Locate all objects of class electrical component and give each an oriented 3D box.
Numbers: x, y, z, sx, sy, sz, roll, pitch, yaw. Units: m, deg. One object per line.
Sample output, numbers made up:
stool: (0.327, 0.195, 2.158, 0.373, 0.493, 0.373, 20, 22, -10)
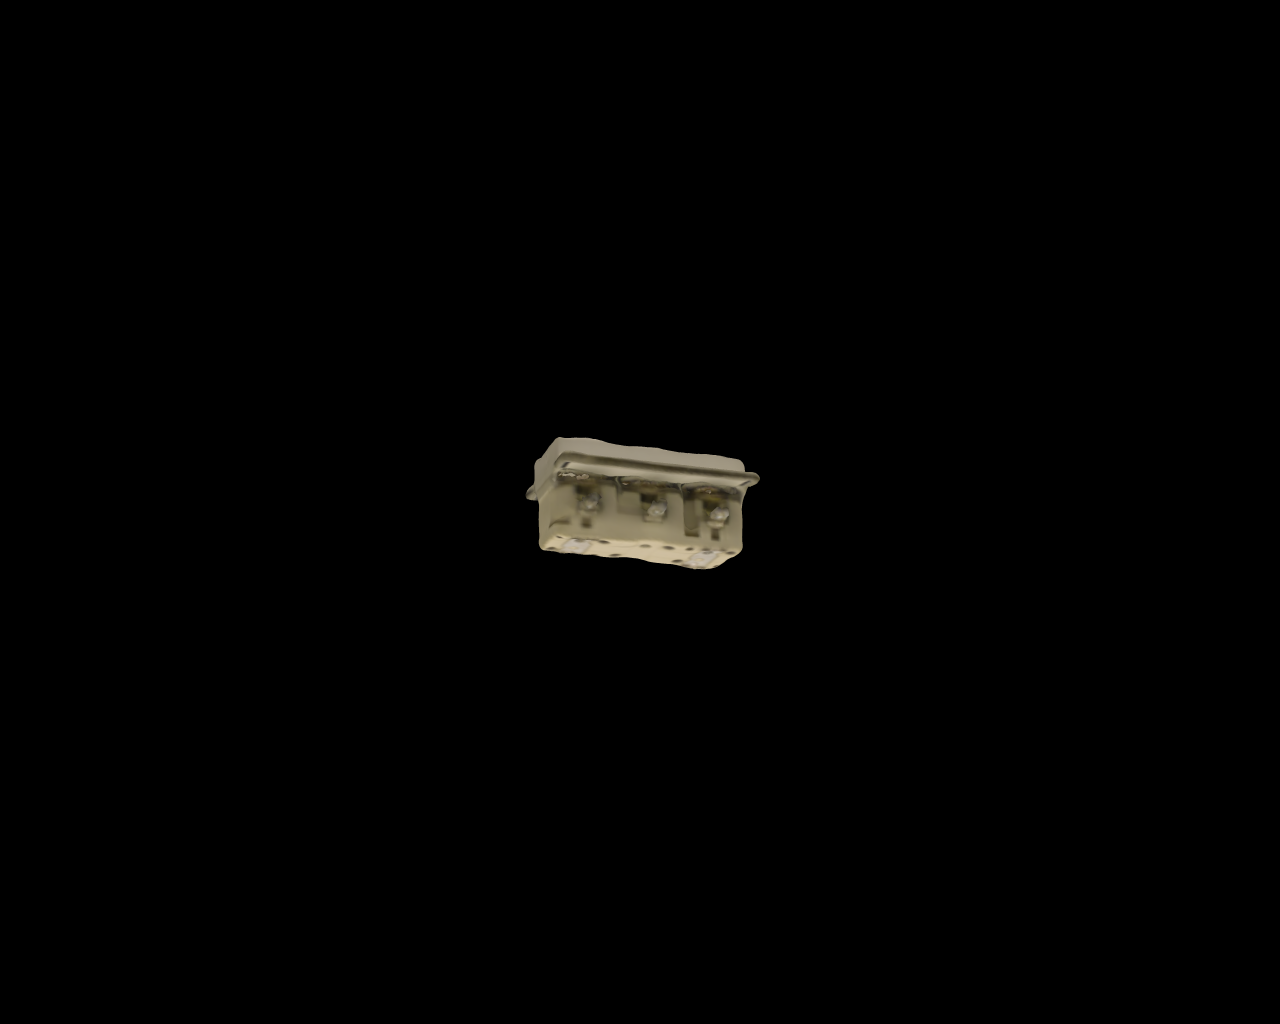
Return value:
electrical component: (0.001, -0.003, 0.650, 0.121, 0.063, 0.078, 7, -19, -20)
